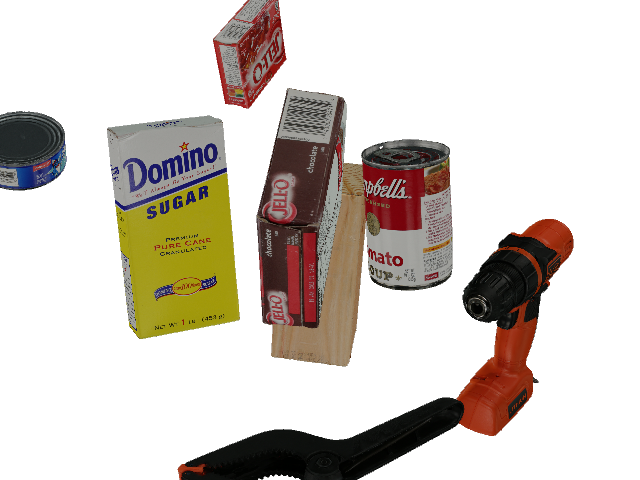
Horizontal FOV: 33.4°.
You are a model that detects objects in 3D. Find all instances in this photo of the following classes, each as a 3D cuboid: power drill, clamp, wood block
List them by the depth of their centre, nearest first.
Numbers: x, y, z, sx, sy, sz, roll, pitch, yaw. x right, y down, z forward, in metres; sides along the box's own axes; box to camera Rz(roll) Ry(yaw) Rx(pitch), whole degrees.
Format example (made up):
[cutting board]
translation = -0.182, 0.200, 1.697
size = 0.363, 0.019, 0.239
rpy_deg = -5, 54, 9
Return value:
[clamp]
translation = 0.009, 0.161, 0.740
size = 0.210, 0.036, 0.164
rpy_deg = 2, 29, 9
[power drill]
translation = 0.171, 0.086, 0.993
size = 0.057, 0.188, 0.184
rpy_deg = 25, 32, 26
[wood block]
translation = 0.000, 0.024, 1.174
size = 0.090, 0.206, 0.090
rpy_deg = 7, 25, 5

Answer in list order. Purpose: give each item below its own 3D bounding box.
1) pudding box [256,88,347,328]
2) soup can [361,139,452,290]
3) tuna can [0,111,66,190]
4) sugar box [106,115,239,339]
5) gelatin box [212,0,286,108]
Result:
[pudding box]
translation = -0.010, -0.019, 0.626
size = 0.039, 0.113, 0.090
rpy_deg = 8, -42, 6
[soup can]
translation = 0.068, -0.021, 0.830
size = 0.068, 0.102, 0.068
rpy_deg = -4, 22, 1
[tuna can]
translation = -0.289, -0.086, 1.029
size = 0.086, 0.034, 0.086
rpy_deg = 3, 42, -3
[sugar box]
translation = -0.123, -0.012, 0.903
size = 0.093, 0.176, 0.048
rpy_deg = -10, 18, -21
[gelatin box]
translation = -0.065, -0.182, 1.019
size = 0.030, 0.073, 0.089
rpy_deg = 13, 46, 21
